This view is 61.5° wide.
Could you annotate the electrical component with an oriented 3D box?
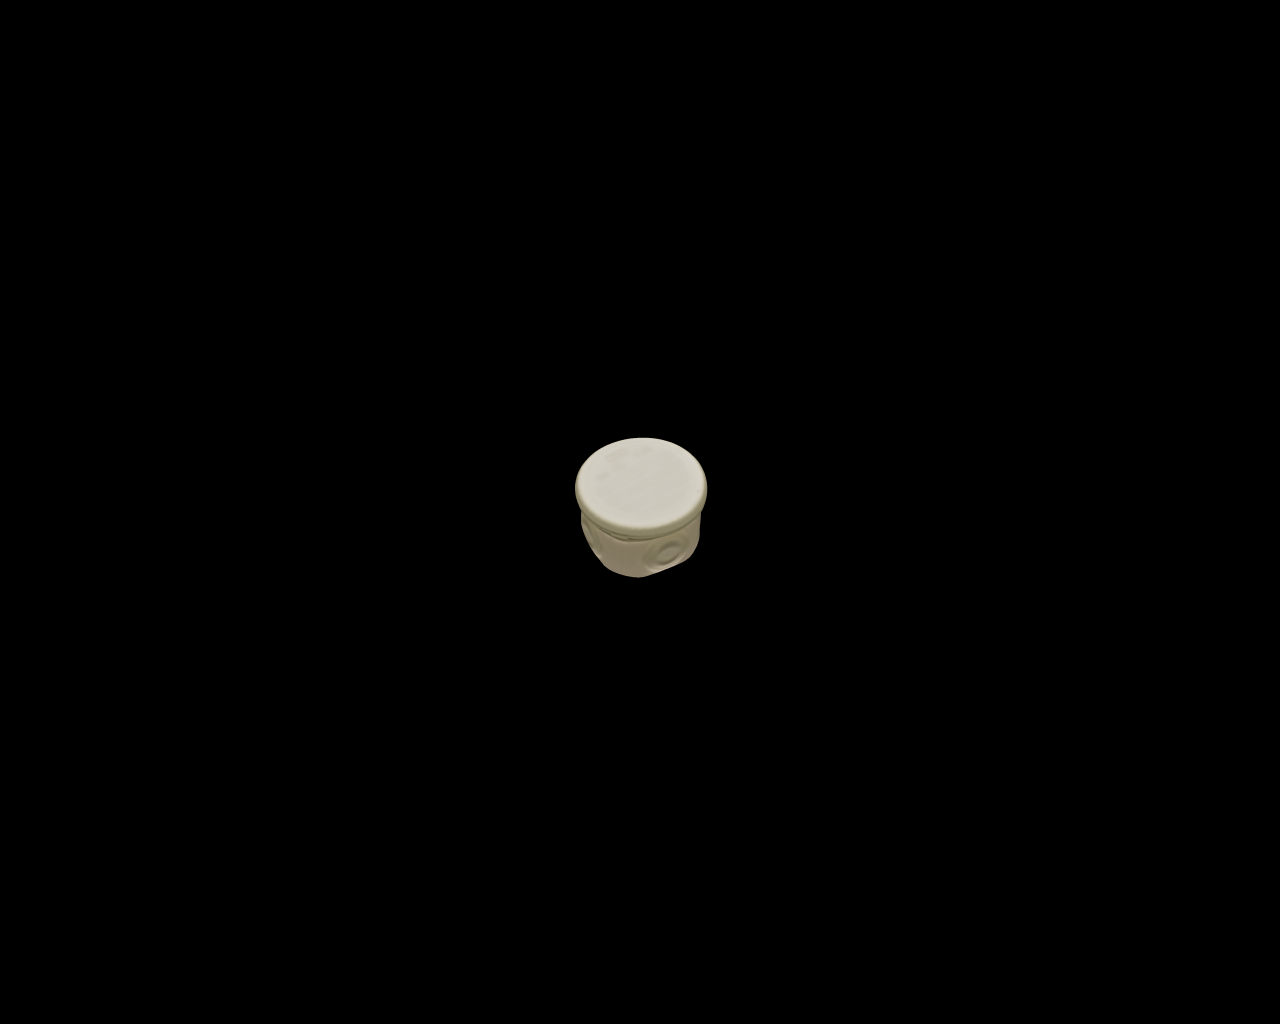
[{"bbox_3d":[0.001,-0.003,0.650,0.080,0.080,0.050,0,-43,0],"label":"electrical component"}]
